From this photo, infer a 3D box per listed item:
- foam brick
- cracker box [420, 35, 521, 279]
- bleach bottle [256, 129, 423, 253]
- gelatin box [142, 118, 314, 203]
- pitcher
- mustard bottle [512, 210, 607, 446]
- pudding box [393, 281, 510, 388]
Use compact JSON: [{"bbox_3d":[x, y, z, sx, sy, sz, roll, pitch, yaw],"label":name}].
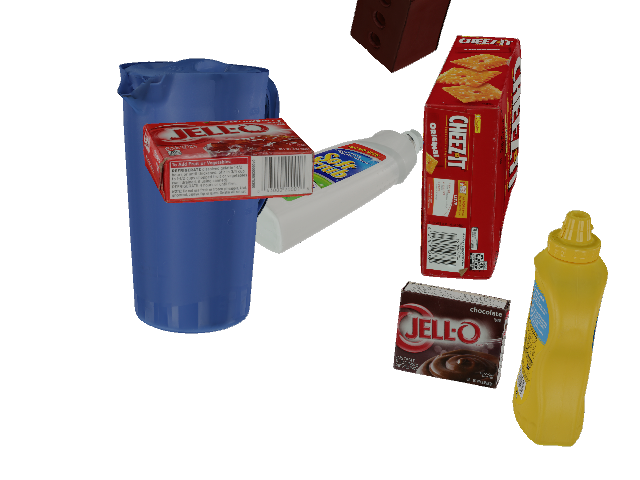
[{"bbox_3d":[0.063,-0.179,0.816,0.051,0.053,0.078,-33,-24,-27],"label":"foam brick"},{"bbox_3d":[0.144,-0.084,0.994,0.072,0.164,0.213,5,27,14],"label":"cracker box"},{"bbox_3d":[0.019,-0.075,1.269,0.250,0.068,0.103,-30,45,-30],"label":"bleach bottle"},{"bbox_3d":[-0.055,-0.049,0.626,0.089,0.030,0.073,-4,22,-16],"label":"gelatin box"},{"bbox_3d":[-0.109,-0.046,0.987,0.149,0.243,0.145,0,14,-7],"label":"pitcher"},{"bbox_3d":[0.197,0.066,0.873,0.058,0.192,0.096,4,26,3],"label":"mustard bottle"},{"bbox_3d":[0.136,0.097,1.113,0.113,0.090,0.039,9,20,13],"label":"pudding box"}]
